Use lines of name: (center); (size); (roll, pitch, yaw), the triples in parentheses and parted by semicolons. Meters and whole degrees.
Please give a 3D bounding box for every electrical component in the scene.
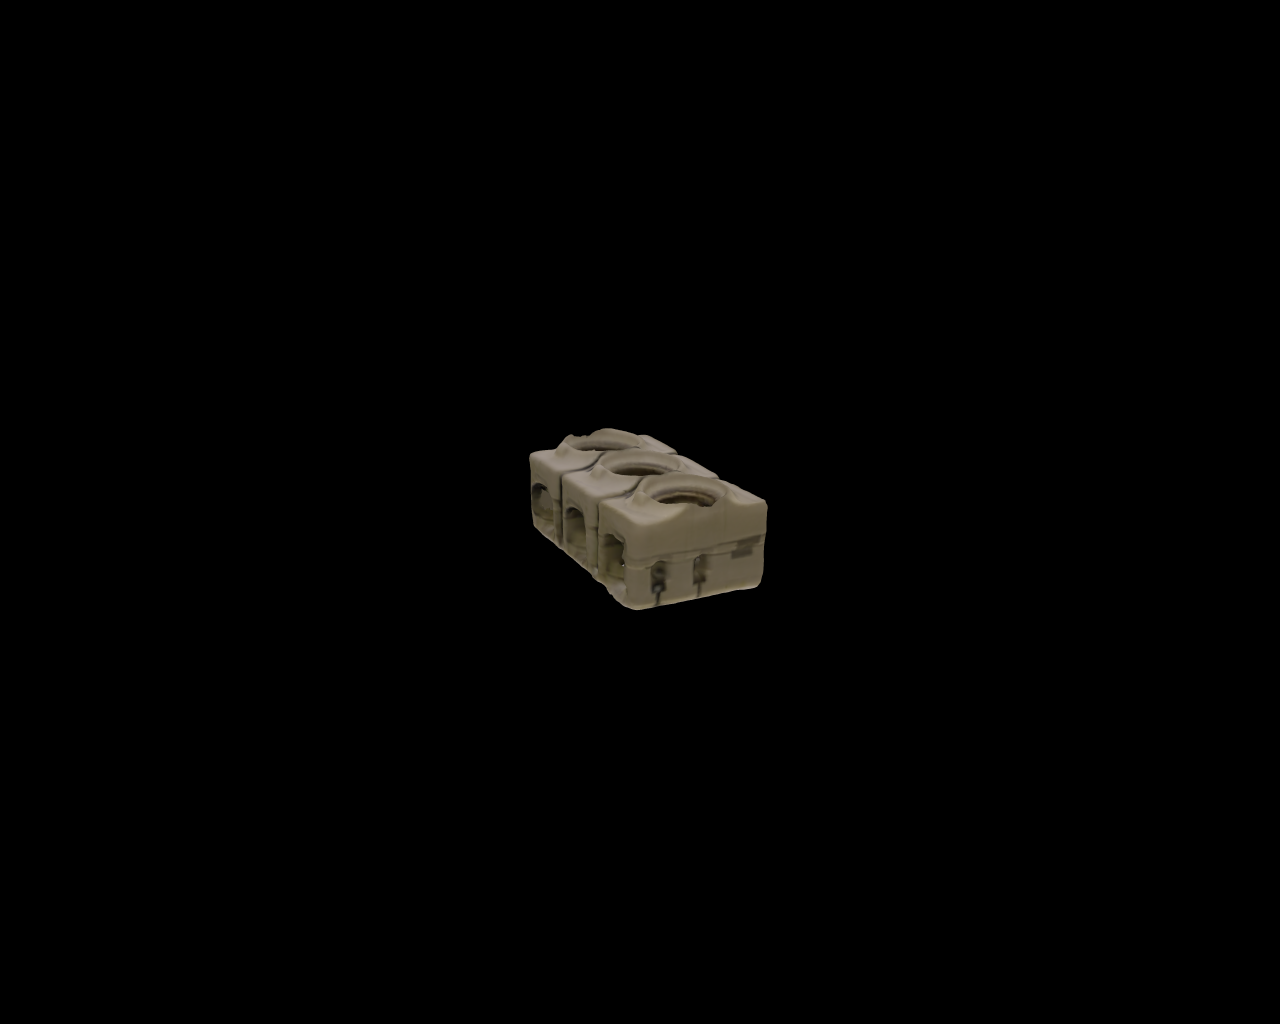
electrical component: (0.001, -0.003, 0.650); (0.090, 0.061, 0.150); (-10, 23, -26)
